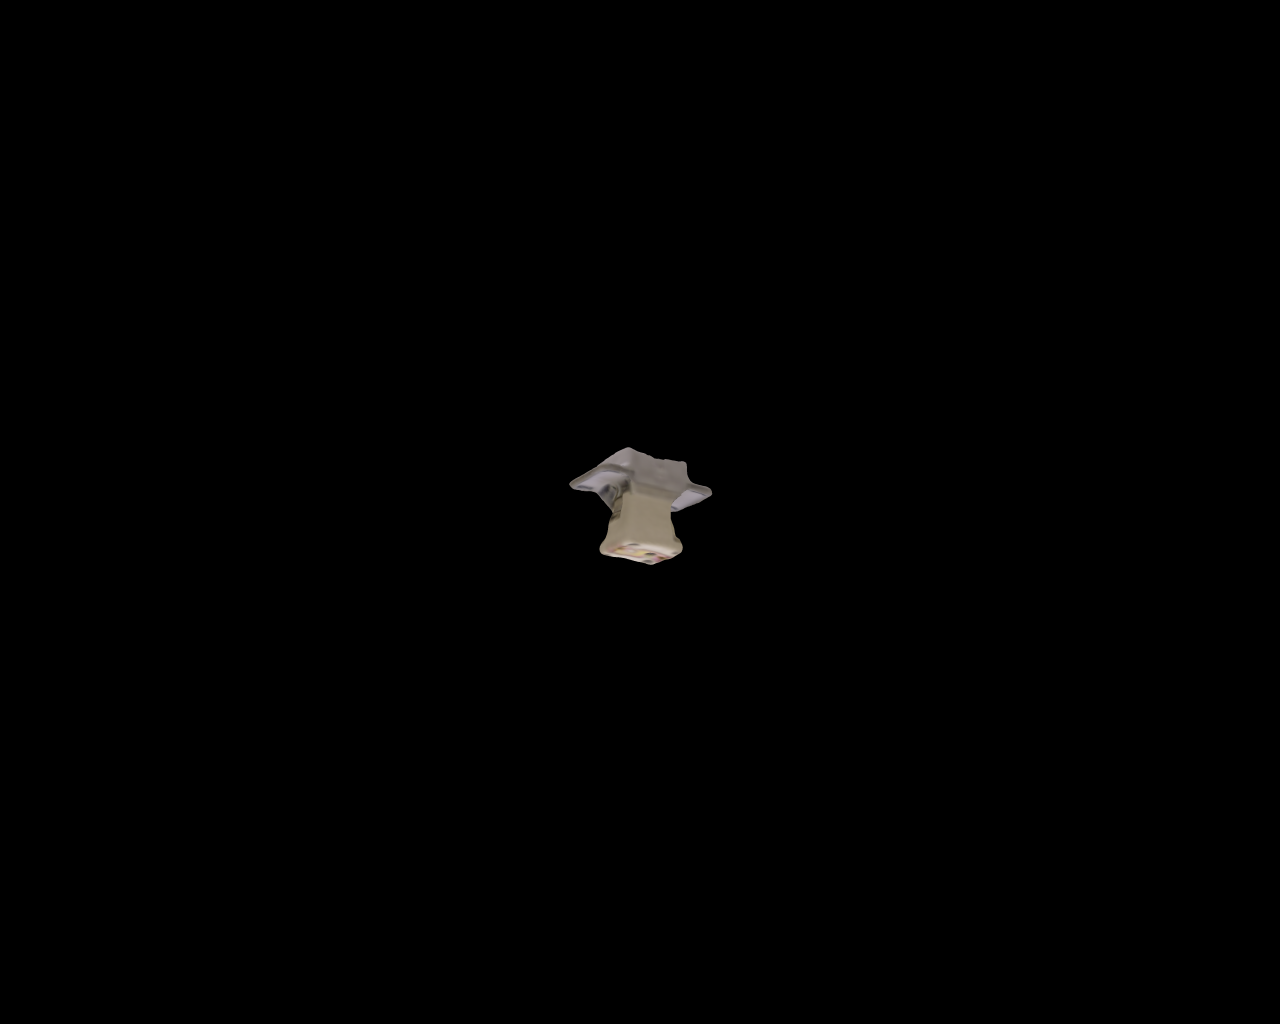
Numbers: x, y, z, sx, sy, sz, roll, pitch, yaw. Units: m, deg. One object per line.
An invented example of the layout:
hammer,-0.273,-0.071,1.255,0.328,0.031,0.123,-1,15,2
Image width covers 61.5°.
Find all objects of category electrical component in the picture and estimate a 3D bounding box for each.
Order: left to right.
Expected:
electrical component,0.001,-0.003,0.650,0.081,0.064,0.042,12,-23,-31
